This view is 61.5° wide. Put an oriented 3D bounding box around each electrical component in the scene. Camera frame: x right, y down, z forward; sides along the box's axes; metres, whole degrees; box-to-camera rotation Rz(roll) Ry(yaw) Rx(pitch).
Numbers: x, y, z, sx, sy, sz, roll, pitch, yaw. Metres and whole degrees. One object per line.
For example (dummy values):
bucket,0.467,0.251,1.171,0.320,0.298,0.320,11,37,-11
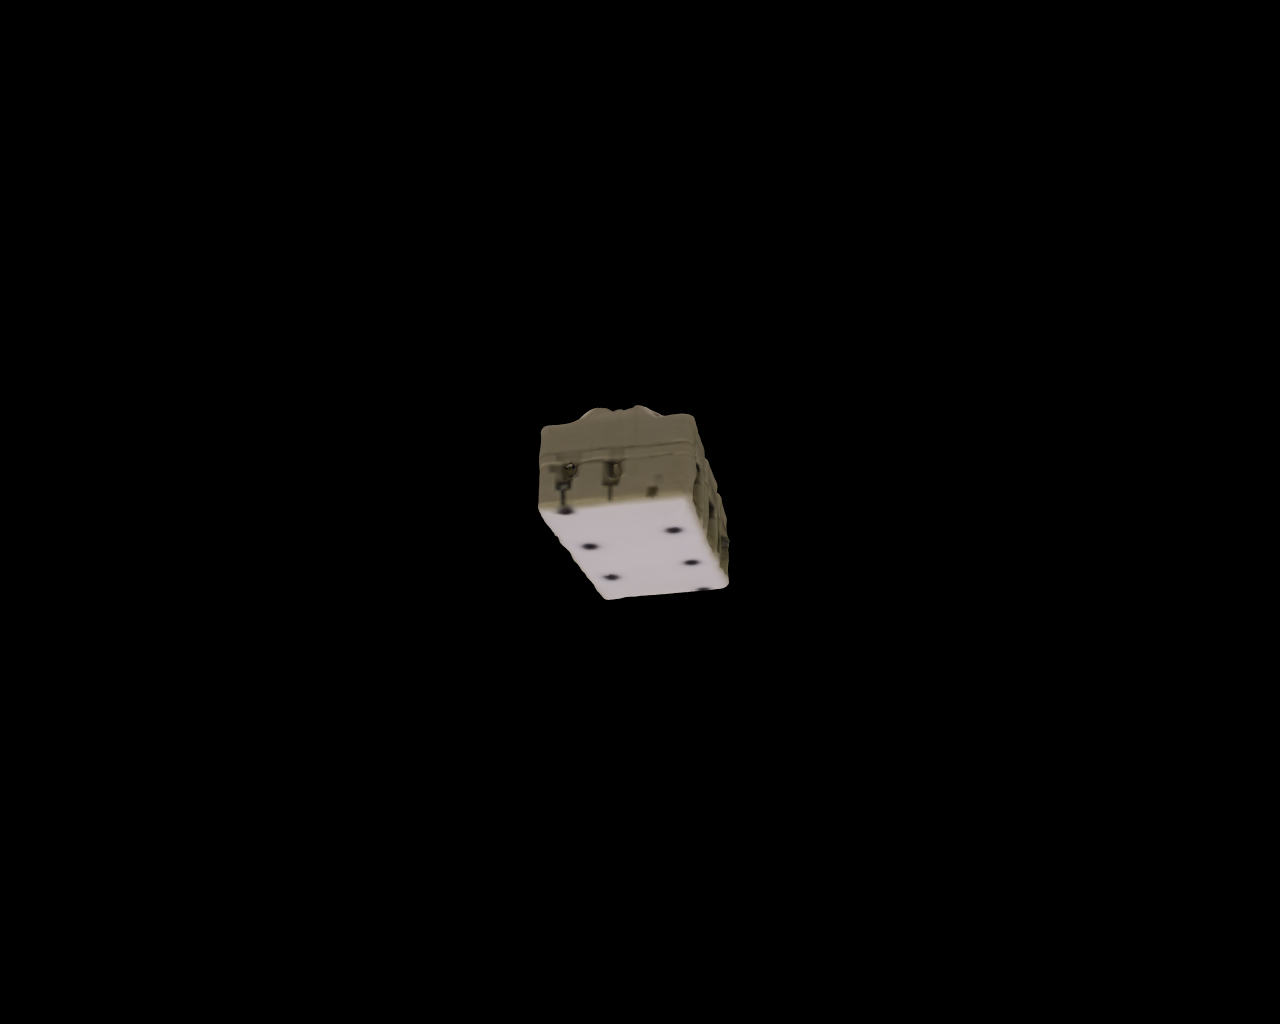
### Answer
electrical component,0.001,-0.003,0.650,0.089,0.062,0.150,-5,-24,10
